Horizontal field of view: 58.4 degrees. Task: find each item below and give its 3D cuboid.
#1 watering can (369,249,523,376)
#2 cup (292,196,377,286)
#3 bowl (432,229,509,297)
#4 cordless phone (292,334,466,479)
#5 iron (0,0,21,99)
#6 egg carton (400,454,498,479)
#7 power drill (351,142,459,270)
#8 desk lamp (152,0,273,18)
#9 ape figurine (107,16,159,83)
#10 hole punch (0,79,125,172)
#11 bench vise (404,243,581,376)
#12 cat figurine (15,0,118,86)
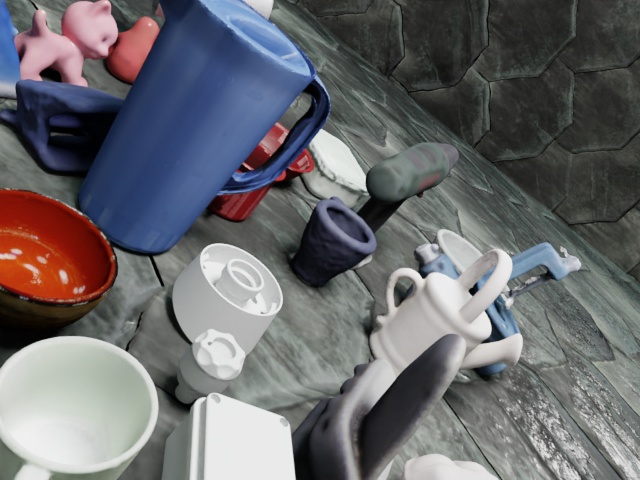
[{"bbox_3d":[0.163,0.091,0.688,0.173,0.194,0.101,30,26,-23],"label":"watering can"},{"bbox_3d":[0.007,0.003,0.730,0.092,0.095,0.117,27,27,-28],"label":"cup"},{"bbox_3d":[0.248,0.064,1.011,0.168,0.074,0.167,33,25,-17],"label":"bowl"},{"bbox_3d":[0.065,0.136,0.475,0.094,0.185,0.148,42,24,4],"label":"cordless phone"},{"bbox_3d":[-0.381,-0.246,0.521,0.259,0.141,0.118,24,29,-34],"label":"iron"},{"bbox_3d":[0.126,0.261,0.496,0.108,0.069,0.150,24,29,-33],"label":"egg carton"},{"bbox_3d":[0.103,-0.058,0.837,0.075,0.208,0.230,46,24,11],"label":"power drill"},{"bbox_3d":[-0.181,-0.327,0.870,0.204,0.213,0.117,23,29,-34],"label":"desk lamp"},{"bbox_3d":[-0.258,-0.273,0.814,0.078,0.092,0.076,41,24,0],"label":"ape figurine"},{"bbox_3d":[-0.247,-0.131,0.586,0.101,0.091,0.109,48,24,15],"label":"hole punch"},{"bbox_3d":[0.237,0.069,0.804,0.208,0.219,0.121,33,25,-17],"label":"bench vise"},{"bbox_3d":[-0.293,-0.241,0.674,0.067,0.117,0.128,44,24,8],"label":"cat figurine"}]
